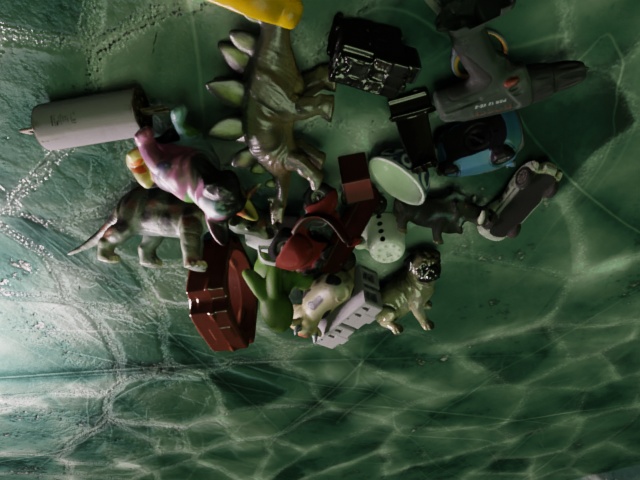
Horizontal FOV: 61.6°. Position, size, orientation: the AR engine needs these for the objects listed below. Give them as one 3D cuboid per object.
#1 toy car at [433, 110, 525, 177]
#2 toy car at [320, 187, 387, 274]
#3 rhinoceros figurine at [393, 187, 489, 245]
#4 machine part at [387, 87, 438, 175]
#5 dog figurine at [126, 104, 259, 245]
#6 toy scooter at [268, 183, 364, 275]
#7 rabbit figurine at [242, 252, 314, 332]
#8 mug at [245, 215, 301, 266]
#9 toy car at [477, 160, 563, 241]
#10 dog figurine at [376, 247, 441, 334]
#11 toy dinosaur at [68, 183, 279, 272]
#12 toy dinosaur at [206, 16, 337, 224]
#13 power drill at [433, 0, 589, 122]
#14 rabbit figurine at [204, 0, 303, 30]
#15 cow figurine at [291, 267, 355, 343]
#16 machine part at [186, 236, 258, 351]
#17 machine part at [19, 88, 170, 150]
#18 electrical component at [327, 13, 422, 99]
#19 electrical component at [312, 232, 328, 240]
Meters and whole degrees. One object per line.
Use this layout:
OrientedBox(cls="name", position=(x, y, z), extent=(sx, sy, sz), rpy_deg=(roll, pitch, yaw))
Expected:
OrientedBox(cls="toy car", position=(0.280, -0.156, 0.930), extent=(0.162, 0.109, 0.103), rpy_deg=(-24, 151, 31))
OrientedBox(cls="toy car", position=(0.055, -0.021, 1.061), extent=(0.089, 0.053, 0.202), rpy_deg=(9, 120, -35))
OrientedBox(cls="rhinoceros figurine", position=(0.235, -0.056, 1.056), extent=(0.190, 0.073, 0.112), rpy_deg=(10, 124, -10))
OrientedBox(cls="machine part", position=(0.160, -0.179, 0.888), extent=(0.084, 0.138, 0.039), rpy_deg=(-11, 177, 2))
OrientedBox(cls="dog figurine", position=(-0.202, -0.090, 0.865), extent=(0.219, 0.108, 0.191), rpy_deg=(52, 147, -2))
OrientedBox(cls="toy scooter", position=(-0.002, -0.003, 0.981), extent=(0.135, 0.075, 0.184), rpy_deg=(36, 104, 2))
OrientedBox(cls="rabbit figurine", position=(-0.085, 0.102, 1.121), extent=(0.121, 0.170, 0.158), rpy_deg=(-16, 136, 12))
OrientedBox(cls="mug", position=(-0.096, 0.000, 1.067), extent=(0.107, 0.109, 0.080), rpy_deg=(9, 156, 1))
OrientedBox(cls="toy car", position=(0.388, -0.075, 1.054), extent=(0.073, 0.056, 0.201), rpy_deg=(19, 131, -13))
OrientedBox(cls="dog figurine", position=(0.184, 0.099, 1.205), extent=(0.172, 0.121, 0.190), rpy_deg=(-8, 122, 0))
OrientedBox(cls="toy dinosaur", position=(-0.286, -0.043, 0.990), extent=(0.405, 0.192, 0.131), rpy_deg=(5, 171, 11))
OrientedBox(cls="toy dinosaur", position=(-0.073, -0.223, 0.835), extent=(0.199, 0.105, 0.470), rpy_deg=(5, 125, -3))
OrientedBox(cls="power drill", position=(0.271, -0.276, 0.799), extent=(0.232, 0.086, 0.207), rpy_deg=(-18, 146, 19))
OrientedBox(cls="rabbit figurine", position=(-0.056, -0.344, 0.616), extent=(0.122, 0.163, 0.173), rpy_deg=(-15, 128, -55))
OrientedBox(cls="cow figurine", position=(0.000, 0.142, 1.201), extent=(0.085, 0.127, 0.195), rpy_deg=(31, 124, -27))
OrientedBox(cls="machine part", position=(-0.196, 0.109, 1.098), extent=(0.087, 0.201, 0.200), rpy_deg=(-8, 136, 10))
OrientedBox(cls="machine part", position=(-0.363, -0.193, 0.862), extent=(0.243, 0.079, 0.079), rpy_deg=(-7, 136, 4))
OrientedBox(cls="electrical component", position=(0.079, -0.268, 0.787), extent=(0.134, 0.115, 0.058), rpy_deg=(9, 139, -14))
OrientedBox(cls="electrical component", position=(-0.001, 0.024, 1.136), extent=(0.078, 0.045, 0.102), rpy_deg=(-25, 132, 19))
